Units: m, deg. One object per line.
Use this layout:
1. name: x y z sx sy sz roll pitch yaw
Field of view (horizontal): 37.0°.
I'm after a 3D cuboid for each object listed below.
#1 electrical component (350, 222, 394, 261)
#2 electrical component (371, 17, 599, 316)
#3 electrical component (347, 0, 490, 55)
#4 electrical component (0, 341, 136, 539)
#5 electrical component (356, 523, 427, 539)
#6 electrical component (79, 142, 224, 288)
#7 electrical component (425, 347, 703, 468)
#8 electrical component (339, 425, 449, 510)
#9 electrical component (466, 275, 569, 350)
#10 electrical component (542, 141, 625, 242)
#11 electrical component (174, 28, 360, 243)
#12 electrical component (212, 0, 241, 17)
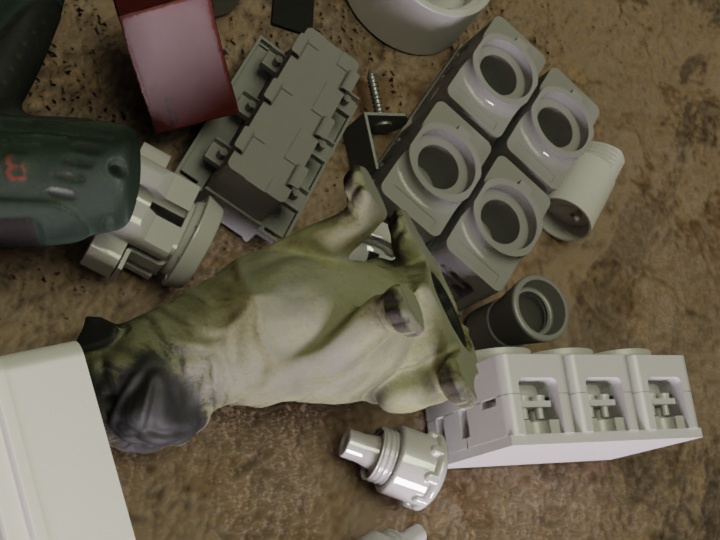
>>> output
1. electrical component: 0.000 0.000 0.672 0.066 0.048 0.055 21 71 -22
2. electrical component: 0.083 -0.076 0.738 0.105 0.060 0.186 40 57 -11
3. electrical component: 0.047 -0.216 0.769 0.108 0.060 0.108 11 67 -27
4. electrical component: -0.161 0.099 0.523 0.057 0.078 0.113 -11 78 -35
5. electrical component: 0.014 0.166 0.623 0.061 0.035 0.035 -24 85 -36
6. electrical component: -0.114 -0.025 0.608 0.057 0.058 0.078 29 60 -15
7. electrical component: 0.127 0.086 0.684 0.150 0.089 0.061 3 71 -29
8. electrical component: 0.019 0.113 0.641 0.062 0.048 0.048 22 62 -14
9. electrical component: 0.099 0.033 0.703 0.044 0.065 0.044 11 67 -26
10. electrical component: 0.164 -0.064 0.790 0.043 0.043 0.081 40 57 -11
11. electrical component: -0.050 -0.086 0.663 0.079 0.063 0.121 34 59 -15
12. electrical component: -0.099 -0.200 0.658 0.061 0.096 0.061 -27 86 -34
